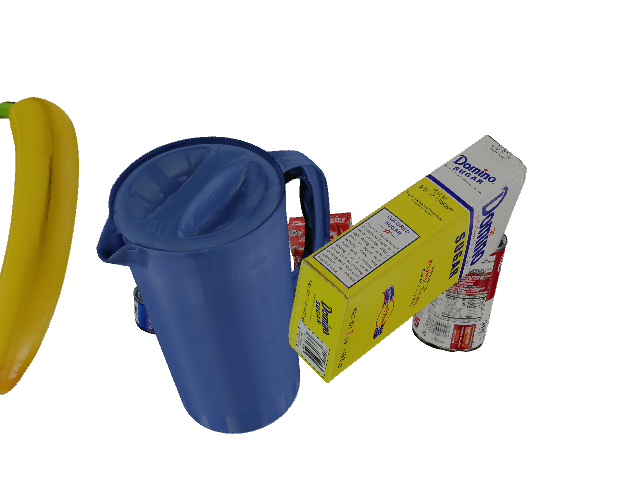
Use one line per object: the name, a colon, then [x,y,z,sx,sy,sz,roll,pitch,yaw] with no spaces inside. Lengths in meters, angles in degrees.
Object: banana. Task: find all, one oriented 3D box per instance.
banana: [-0.168,-0.011,0.624,0.037,0.198,0.070,15,-34,-31]

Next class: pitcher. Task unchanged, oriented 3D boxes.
pitcher: [-0.072,0.041,0.873,0.149,0.243,0.145,4,45,12]

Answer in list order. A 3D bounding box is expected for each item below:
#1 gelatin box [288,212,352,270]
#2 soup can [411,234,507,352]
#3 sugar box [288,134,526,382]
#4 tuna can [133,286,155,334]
gelatin box: [0.004,0.014,1.242,0.073,0.089,0.030,-4,28,8]
soup can: [0.121,0.039,0.939,0.068,0.102,0.068,7,24,-3]
sugar box: [0.059,0.010,0.696,0.176,0.093,0.048,-32,62,-30]
tuna can: [-0.145,0.066,1.077,0.086,0.034,0.086,1,18,0]
